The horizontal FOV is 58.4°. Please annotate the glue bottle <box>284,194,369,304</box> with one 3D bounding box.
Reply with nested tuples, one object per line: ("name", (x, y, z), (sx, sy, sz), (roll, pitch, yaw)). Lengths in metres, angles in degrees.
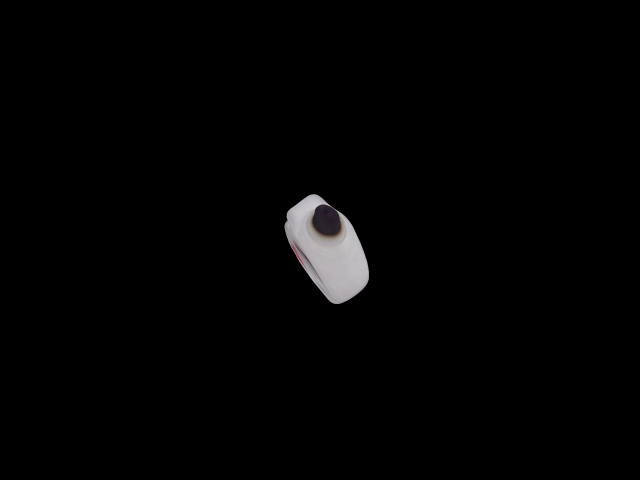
("glue bottle", (0.004, 0.001, 0.400), (0.037, 0.173, 0.078), (-38, 80, -7))
